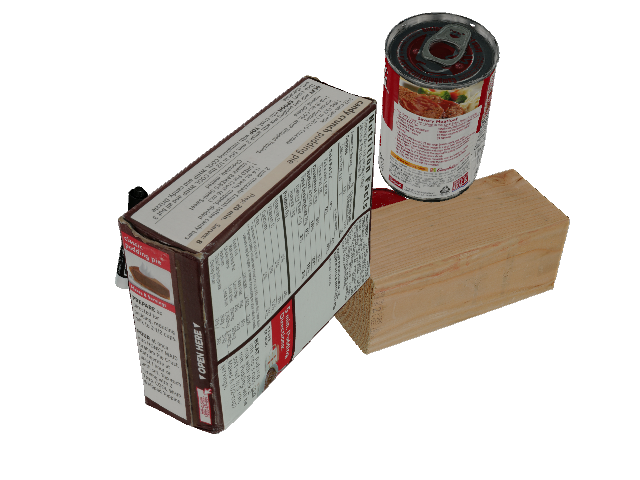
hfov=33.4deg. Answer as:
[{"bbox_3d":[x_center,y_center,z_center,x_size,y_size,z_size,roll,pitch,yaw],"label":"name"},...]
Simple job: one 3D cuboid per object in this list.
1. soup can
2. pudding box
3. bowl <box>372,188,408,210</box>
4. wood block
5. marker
[{"bbox_3d":[0.072,-0.082,0.669,0.068,0.068,0.102,0,-40,0],"label":"soup can"},{"bbox_3d":[-0.022,0.004,0.399,0.039,0.090,0.113,21,43,25],"label":"pudding box"},{"bbox_3d":[0.093,0.016,1.218,0.161,0.162,0.055,0,-6,-43],"label":"bowl"},{"bbox_3d":[0.111,0.016,0.977,0.205,0.090,0.091,-17,42,-23],"label":"wood block"},{"bbox_3d":[-0.188,-0.003,1.063,0.020,0.121,0.020,11,36,-8],"label":"marker"}]
